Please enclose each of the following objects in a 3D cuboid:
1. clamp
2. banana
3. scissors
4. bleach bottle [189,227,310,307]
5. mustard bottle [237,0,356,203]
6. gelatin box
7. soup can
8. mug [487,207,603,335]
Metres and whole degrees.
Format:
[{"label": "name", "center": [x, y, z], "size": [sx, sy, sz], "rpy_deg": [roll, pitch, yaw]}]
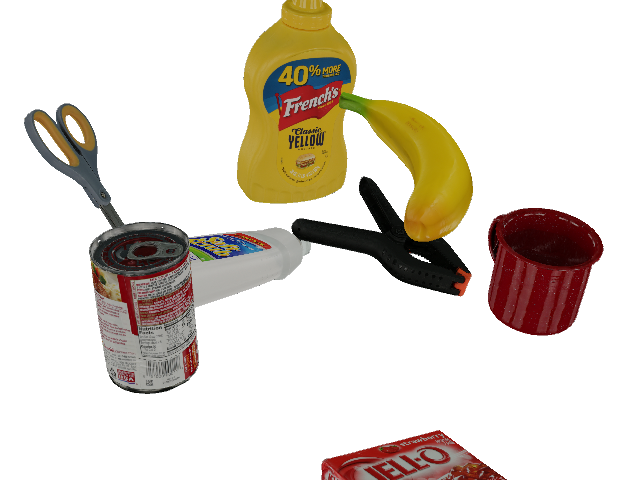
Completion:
[{"label": "clamp", "center": [0.079, 0.004, 1.266], "size": [0.210, 0.036, 0.164], "rpy_deg": [36, 41, 25]}, {"label": "banana", "center": [0.065, -0.049, 0.709], "size": [0.069, 0.037, 0.198], "rpy_deg": [-4, 30, -11]}, {"label": "scissors", "center": [-0.225, -0.060, 1.094], "size": [0.016, 0.201, 0.096], "rpy_deg": [-26, 26, 27]}, {"label": "bleach bottle", "center": [-0.118, 0.025, 1.235], "size": [0.250, 0.068, 0.103], "rpy_deg": [-15, 30, -41]}, {"label": "mustard bottle", "center": [-0.018, -0.126, 0.903], "size": [0.096, 0.192, 0.058], "rpy_deg": [-8, 35, -21]}, {"label": "gelatin box", "center": [0.055, 0.143, 0.603], "size": [0.089, 0.030, 0.073], "rpy_deg": [-6, 22, -33]}, {"label": "soup can", "center": [-0.121, 0.047, 0.746], "size": [0.068, 0.102, 0.068], "rpy_deg": [-1, 30, 1]}, {"label": "mug", "center": [0.188, 0.023, 0.954], "size": [0.093, 0.081, 0.117], "rpy_deg": [-16, 41, -28]}]
